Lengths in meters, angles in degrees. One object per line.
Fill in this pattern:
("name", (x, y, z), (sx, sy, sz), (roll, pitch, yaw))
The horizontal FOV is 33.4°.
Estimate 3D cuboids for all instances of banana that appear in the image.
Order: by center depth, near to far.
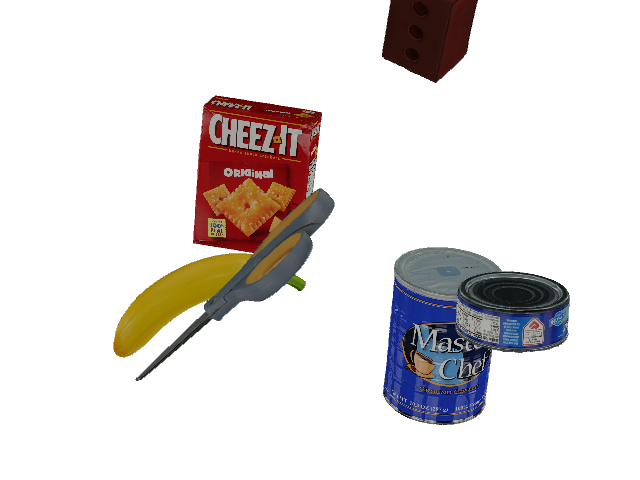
("banana", (-0.116, 0.054, 0.975), (0.198, 0.069, 0.037), (-20, 26, 14))

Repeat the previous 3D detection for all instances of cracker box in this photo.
("cracker box", (-0.094, -0.089, 1.552), (0.164, 0.214, 0.072), (10, 22, 7))

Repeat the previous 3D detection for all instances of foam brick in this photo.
("foam brick", (0.086, -0.172, 0.821), (0.053, 0.078, 0.051), (29, 53, 19))

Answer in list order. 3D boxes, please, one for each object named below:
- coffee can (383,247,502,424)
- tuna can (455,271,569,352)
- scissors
("coffee can", (0.117, 0.091, 1.030), (0.103, 0.140, 0.103), (3, 25, -1))
("tuna can", (0.146, 0.053, 0.813), (0.086, 0.034, 0.086), (0, 19, 0))
("scissors", (-0.063, 0.045, 0.707), (0.016, 0.202, 0.096), (41, 13, -13))
